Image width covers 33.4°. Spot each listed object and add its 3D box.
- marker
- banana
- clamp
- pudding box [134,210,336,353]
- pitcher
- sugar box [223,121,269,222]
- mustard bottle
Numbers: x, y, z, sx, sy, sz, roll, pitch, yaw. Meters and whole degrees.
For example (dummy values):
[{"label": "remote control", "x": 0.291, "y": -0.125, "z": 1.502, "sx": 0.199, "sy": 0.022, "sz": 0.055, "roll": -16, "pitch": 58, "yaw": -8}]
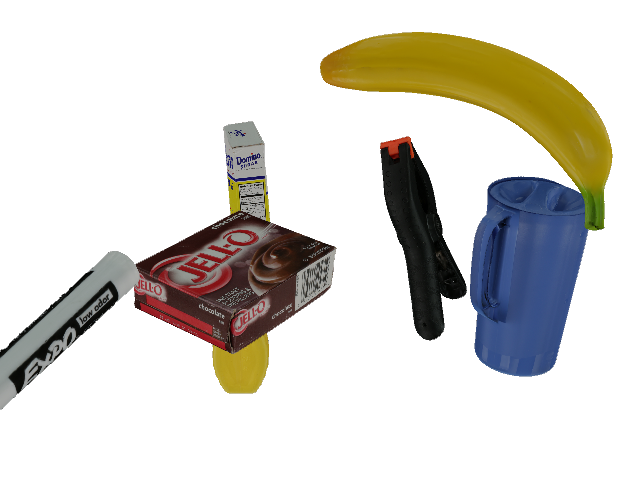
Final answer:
[{"label": "marker", "x": -0.120, "y": 0.046, "z": 0.444, "sx": 0.020, "sy": 0.020, "sz": 0.121, "roll": 0, "pitch": 35, "yaw": 40}, {"label": "banana", "x": 0.094, "y": -0.083, "z": 0.628, "sx": 0.198, "sy": 0.069, "sz": 0.037, "roll": 31, "pitch": -7, "yaw": 18}, {"label": "clamp", "x": 0.085, "y": -0.001, "z": 0.921, "sx": 0.039, "sy": 0.171, "sz": 0.120, "roll": -17, "pitch": 19, "yaw": 17}, {"label": "pudding box", "x": -0.058, "y": 0.025, "z": 0.726, "sx": 0.090, "sy": 0.039, "sz": 0.113, "roll": 22, "pitch": 32, "yaw": 31}, {"label": "pitcher", "x": 0.258, "y": 0.050, "z": 1.365, "sx": 0.149, "sy": 0.243, "sz": 0.145, "roll": 5, "pitch": 23, "yaw": 2}, {"label": "sugar box", "x": -0.090, "y": -0.049, "z": 1.320, "sx": 0.048, "sy": 0.176, "sz": 0.093, "roll": -10, "pitch": 24, "yaw": -9}, {"label": "mustard bottle", "x": -0.083, "y": 0.076, "z": 1.163, "sx": 0.058, "sy": 0.096, "sz": 0.191, "roll": -1, "pitch": 28, "yaw": -1}]
